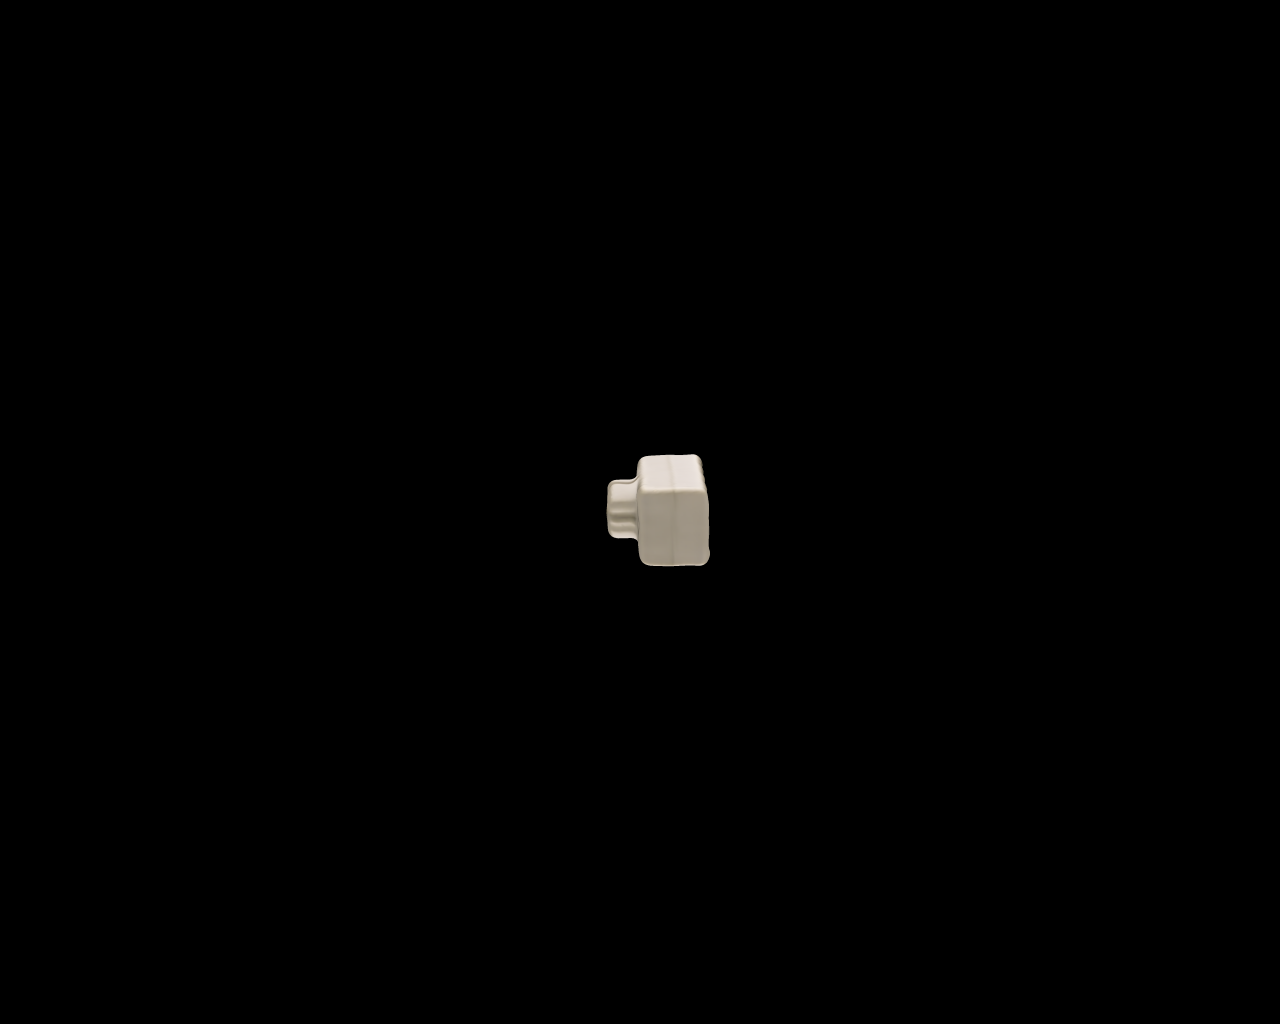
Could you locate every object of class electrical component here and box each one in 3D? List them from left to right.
[{"bbox_3d":[0.001,-0.003,0.650,0.076,0.047,0.083,0,17,0],"label":"electrical component"}]
